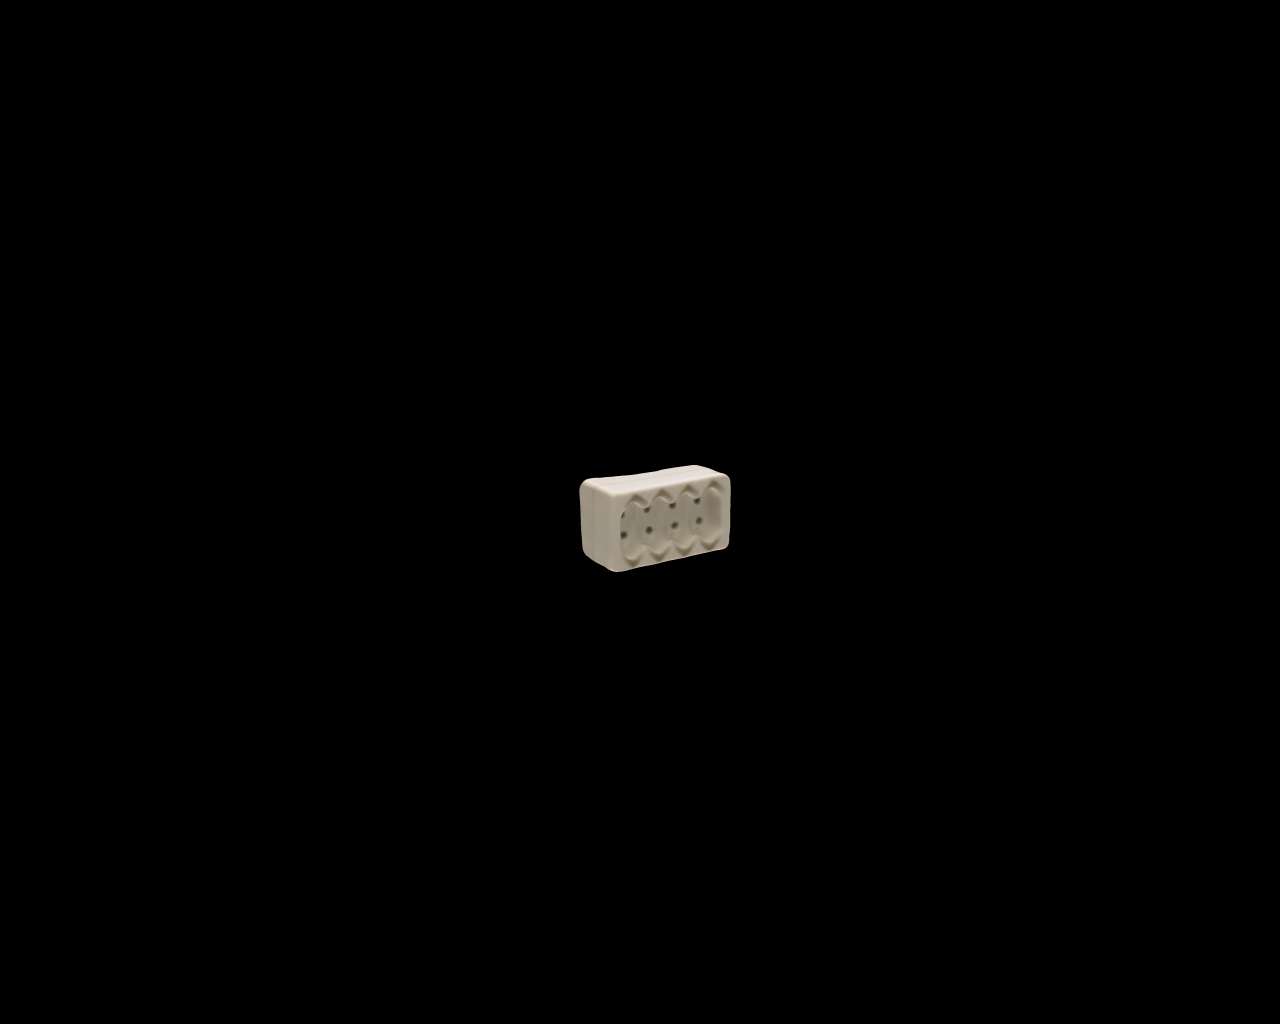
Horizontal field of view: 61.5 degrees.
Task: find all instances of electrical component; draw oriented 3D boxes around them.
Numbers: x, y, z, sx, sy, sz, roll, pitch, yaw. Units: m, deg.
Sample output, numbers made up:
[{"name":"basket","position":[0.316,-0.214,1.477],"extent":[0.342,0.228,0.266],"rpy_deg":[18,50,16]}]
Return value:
[{"name":"electrical component","position":[0.001,-0.003,0.650],"extent":[0.083,0.047,0.076],"rpy_deg":[-9,19,-29]}]
